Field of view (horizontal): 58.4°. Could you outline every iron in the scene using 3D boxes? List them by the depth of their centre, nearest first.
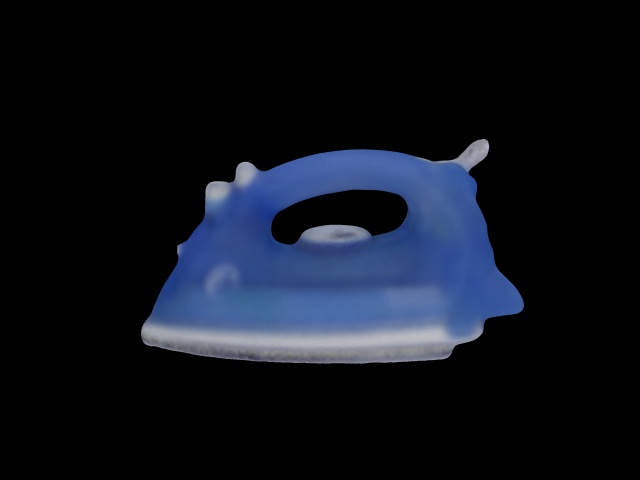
[{"bbox_3d":[0.004,0.001,0.400,0.258,0.141,0.118,-1,11,-7],"label":"iron"}]
